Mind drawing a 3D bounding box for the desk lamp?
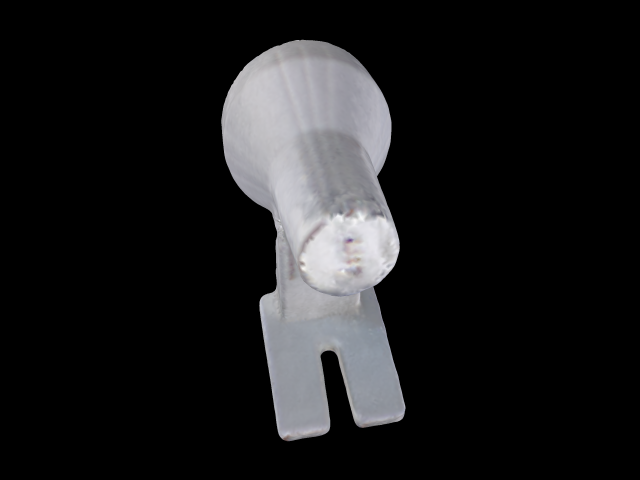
[{"bbox_3d":[0.004,0.001,0.400,0.118,0.214,0.203,-9,54,-6],"label":"desk lamp"}]
